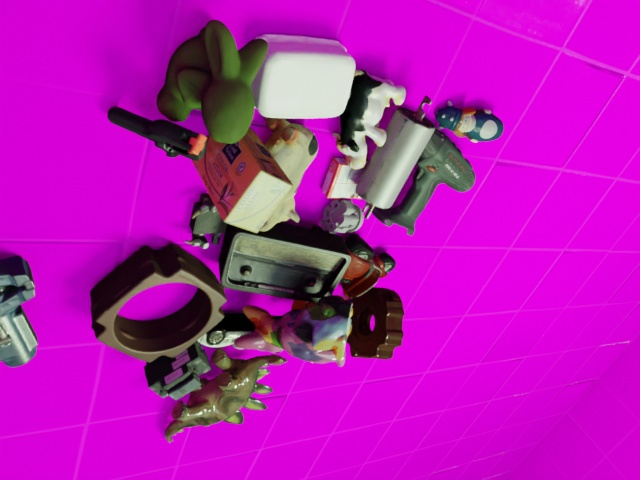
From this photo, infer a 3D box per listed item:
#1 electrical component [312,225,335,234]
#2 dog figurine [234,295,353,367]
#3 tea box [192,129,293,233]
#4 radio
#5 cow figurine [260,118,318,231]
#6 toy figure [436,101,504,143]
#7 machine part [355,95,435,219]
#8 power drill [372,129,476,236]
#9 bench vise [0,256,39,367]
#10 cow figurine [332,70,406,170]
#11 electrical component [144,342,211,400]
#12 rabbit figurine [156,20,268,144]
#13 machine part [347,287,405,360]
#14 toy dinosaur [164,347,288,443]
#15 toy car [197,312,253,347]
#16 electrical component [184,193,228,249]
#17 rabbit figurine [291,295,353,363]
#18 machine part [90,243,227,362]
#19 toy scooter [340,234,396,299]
[{"bbox_3d":[-0.002,-0.003,1.086,0.063,0.021,0.094,27,111,-44],"label":"electrical component"},{"bbox_3d":[-0.052,0.166,1.014,0.219,0.108,0.191,6,152,6],"label":"dog figurine"},{"bbox_3d":[-0.122,-0.102,0.811,0.068,0.170,0.098,21,113,-43],"label":"tea box"},{"bbox_3d":[-0.071,0.039,1.006,0.229,0.073,0.131,13,121,-21],"label":"radio"},{"bbox_3d":[-0.067,-0.103,0.907,0.127,0.086,0.194,10,115,-49],"label":"cow figurine"},{"bbox_3d":[0.291,-0.227,1.042,0.154,0.058,0.064,3,88,-32],"label":"toy figure"},{"bbox_3d":[0.132,-0.144,0.956,0.079,0.079,0.243,5,124,-35],"label":"machine part"},{"bbox_3d":[0.188,-0.120,1.064,0.232,0.086,0.207,22,107,-35],"label":"power drill"},{"bbox_3d":[-0.541,0.124,0.794,0.241,0.129,0.223,-22,138,-23],"label":"bench vise"},{"bbox_3d":[0.066,-0.200,0.914,0.098,0.068,0.167,8,120,-30],"label":"cow figurine"},{"bbox_3d":[-0.282,0.240,1.051,0.115,0.134,0.058,-31,138,-1],"label":"electrical component"},{"bbox_3d":[-0.126,-0.201,0.717,0.121,0.170,0.159,8,124,-37],"label":"rabbit figurine"},{"bbox_3d":[0.118,0.188,1.225,0.056,0.179,0.179,12,121,-34],"label":"machine part"},{"bbox_3d":[-0.231,0.349,1.170,0.471,0.105,0.198,-33,139,28],"label":"toy dinosaur"},{"bbox_3d":[-0.174,0.182,1.109,0.201,0.074,0.056,6,124,-36],"label":"toy car"},{"bbox_3d":[-0.193,-0.030,0.925,0.078,0.045,0.102,6,125,-34],"label":"electrical component"},{"bbox_3d":[0.012,0.187,1.173,0.162,0.122,0.173,-53,144,-7],"label":"rabbit figurine"},{"bbox_3d":[-0.290,0.114,0.968,0.201,0.087,0.201,-39,136,5],"label":"machine part"},{"bbox_3d":[0.077,0.067,1.165,0.135,0.075,0.183,-46,141,14],"label":"toy scooter"}]
